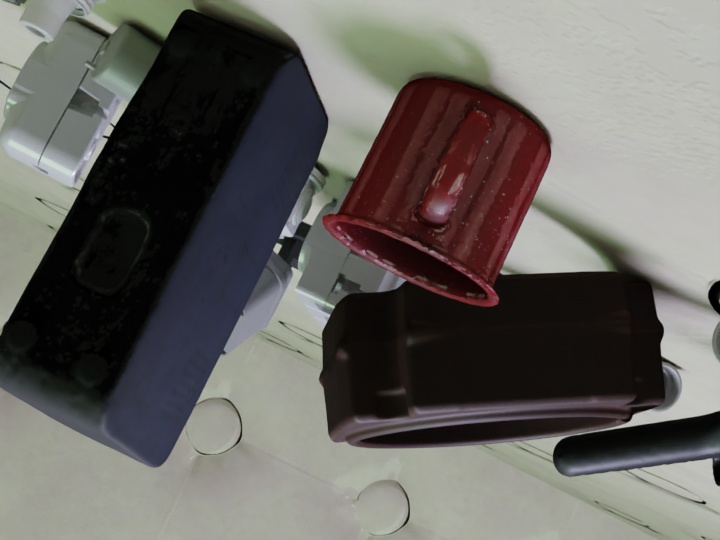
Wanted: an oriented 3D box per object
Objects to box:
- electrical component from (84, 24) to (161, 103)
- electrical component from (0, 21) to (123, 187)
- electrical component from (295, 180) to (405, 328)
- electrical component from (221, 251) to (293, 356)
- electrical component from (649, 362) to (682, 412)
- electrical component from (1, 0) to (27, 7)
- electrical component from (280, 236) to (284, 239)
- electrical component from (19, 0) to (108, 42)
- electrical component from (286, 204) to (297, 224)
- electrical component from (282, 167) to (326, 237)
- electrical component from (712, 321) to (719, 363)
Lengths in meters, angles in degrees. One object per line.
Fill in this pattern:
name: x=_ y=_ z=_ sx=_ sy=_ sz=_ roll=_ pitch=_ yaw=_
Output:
electrical component: x=-0.128 y=-0.118 z=0.663 sx=0.078 sy=0.040 sz=0.040 roll=31 pitch=169 yaw=-29
electrical component: x=-0.193 y=-0.111 z=0.706 sx=0.059 sy=0.095 sz=0.054 roll=28 pitch=170 yaw=-11
electrical component: x=0.000 y=0.000 z=0.816 sx=0.062 sy=0.089 sz=0.150 roll=24 pitch=171 yaw=10
electrical component: x=-0.115 y=-0.001 z=0.829 sx=0.113 sy=0.057 sz=0.078 roll=43 pitch=142 yaw=10
electrical component: x=0.229 y=0.090 z=0.861 sx=0.040 sy=0.040 sz=0.046 roll=29 pitch=177 yaw=-15
electrical component: x=-0.205 y=-0.169 z=0.591 sx=0.046 sy=0.040 sz=0.040 roll=20 pitch=171 yaw=-4
electrical component: x=-0.094 y=-0.043 z=0.990 sx=0.046 sy=0.040 sz=0.040 roll=11 pitch=163 yaw=40
electrical component: x=-0.138 y=-0.139 z=0.508 sx=0.043 sy=0.062 sz=0.043 roll=25 pitch=171 yaw=4
electrical component: x=-0.069 y=-0.067 z=0.707 sx=0.066 sy=0.076 sz=0.047 roll=23 pitch=138 yaw=13
electrical component: x=-0.070 y=-0.063 z=0.776 sx=0.080 sy=0.051 sz=0.080 roll=25 pitch=171 yaw=4
electrical component: x=0.230 y=0.046 z=0.615 sx=0.040 sy=0.040 sz=0.046 roll=17 pitch=172 yaw=45
